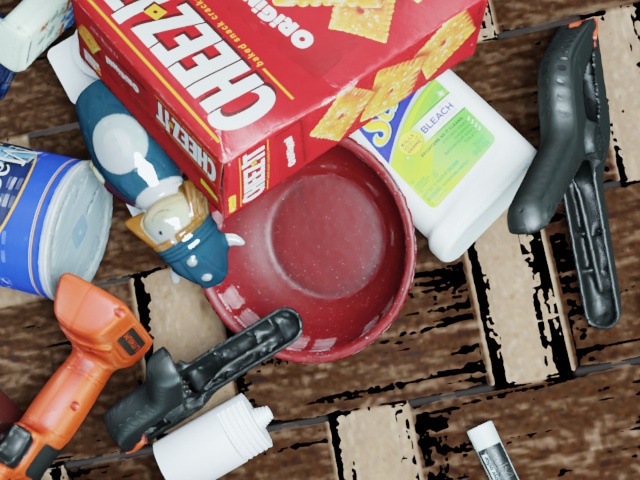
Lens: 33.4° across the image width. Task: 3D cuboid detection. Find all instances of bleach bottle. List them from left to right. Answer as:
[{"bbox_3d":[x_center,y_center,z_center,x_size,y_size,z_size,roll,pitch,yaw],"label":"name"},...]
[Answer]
[{"bbox_3d":[0.033,-0.104,0.761,0.251,0.068,0.102,44,91,16],"label":"bleach bottle"}]

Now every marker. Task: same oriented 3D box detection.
[{"bbox_3d":[0.133,0.180,0.715,0.020,0.020,0.121,-25,77,2],"label":"marker"}]

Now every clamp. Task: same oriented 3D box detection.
[{"bbox_3d":[-0.086,0.096,0.715,0.120,0.172,0.039,-12,72,-35],"label":"clamp"},{"bbox_3d":[0.173,-0.053,0.716,0.036,0.164,0.210,-7,55,30],"label":"clamp"}]

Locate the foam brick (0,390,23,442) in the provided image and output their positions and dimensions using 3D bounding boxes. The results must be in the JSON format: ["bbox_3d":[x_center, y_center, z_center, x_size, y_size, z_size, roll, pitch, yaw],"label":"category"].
[{"bbox_3d":[-0.258,0.139,0.760,0.051,0.053,0.078,43,89,13],"label":"foam brick"}]

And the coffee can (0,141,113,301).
[{"bbox_3d":[-0.233,-0.020,0.761,0.140,0.102,0.103,13,81,10],"label":"coffee can"}]

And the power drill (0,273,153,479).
[{"bbox_3d":[-0.191,0.117,0.698,0.057,0.184,0.187,29,75,10],"label":"power drill"}]

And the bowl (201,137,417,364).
[{"bbox_3d":[-0.005,0.001,0.734,0.162,0.055,0.162,3,98,21],"label":"bowl"}]

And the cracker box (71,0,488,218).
[{"bbox_3d":[-0.026,-0.140,0.688,0.213,0.072,0.164,-35,67,-21],"label":"cracker box"}]
